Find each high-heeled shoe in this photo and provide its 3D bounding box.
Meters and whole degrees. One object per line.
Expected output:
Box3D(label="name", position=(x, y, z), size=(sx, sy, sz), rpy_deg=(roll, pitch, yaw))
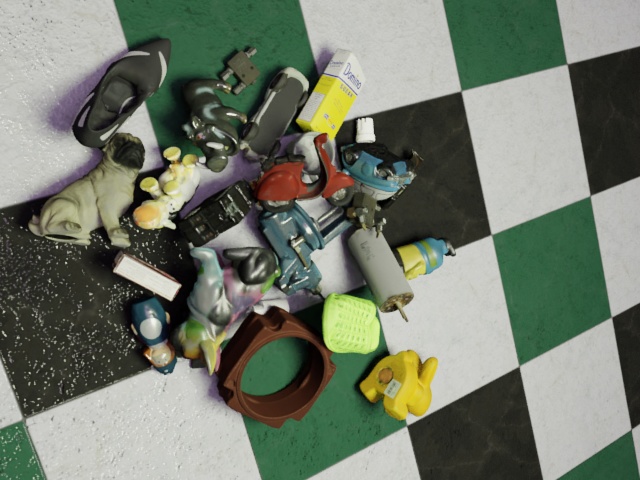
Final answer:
Box3D(label="high-heeled shoe", position=(-0.321, -0.256, 0.892), size=(0.086, 0.145, 0.248), rpy_deg=(36, 80, -22))

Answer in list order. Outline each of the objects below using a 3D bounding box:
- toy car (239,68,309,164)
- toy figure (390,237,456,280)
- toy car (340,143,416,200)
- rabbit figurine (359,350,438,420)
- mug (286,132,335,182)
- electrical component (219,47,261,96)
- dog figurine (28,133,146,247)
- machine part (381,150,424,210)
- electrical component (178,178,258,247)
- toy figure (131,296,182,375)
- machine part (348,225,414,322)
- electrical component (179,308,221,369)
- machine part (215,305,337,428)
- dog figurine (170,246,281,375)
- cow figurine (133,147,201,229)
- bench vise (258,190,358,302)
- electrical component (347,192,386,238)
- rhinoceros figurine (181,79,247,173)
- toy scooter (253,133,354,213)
Box3D(label="toy car", position=(-0.089, -0.241, 1.048), size=(0.073, 0.056, 0.201), rpy_deg=(33, 81, -29))
Box3D(label="toy figure", position=(0.204, 0.043, 1.179), size=(0.180, 0.082, 0.089), rpy_deg=(-26, 68, -13))
Box3D(label="toy car", position=(0.114, -0.134, 1.106), size=(0.109, 0.162, 0.102), rpy_deg=(-16, 130, -40))
Box3D(label="rabbit figurine", position=(0.191, 0.321, 1.190), size=(0.173, 0.122, 0.162), rpy_deg=(45, 65, -34))
Box3D(label="mug", position=(-0.020, -0.159, 1.052), size=(0.081, 0.107, 0.109), rpy_deg=(-32, 109, -11))
Box3D(label="electrical component", position=(-0.146, -0.326, 1.034), size=(0.063, 0.021, 0.094), rpy_deg=(47, 74, -20))
Box3D(label="dog figurine", position=(-0.389, -0.092, 0.909), size=(0.172, 0.121, 0.190), rpy_deg=(5, 77, -27))
Box3D(label="machine part", position=(0.178, -0.130, 1.168), size=(0.039, 0.084, 0.139), rpy_deg=(32, 70, 3))
Box3D(label="electrical component", position=(-0.189, -0.045, 0.970), size=(0.058, 0.134, 0.115), rpy_deg=(56, 29, -14))
Box3D(label="toy figure", position=(-0.299, 0.180, 0.977), size=(0.064, 0.058, 0.154), rpy_deg=(-12, 102, 15))
Box3D(label="machine part", position=(0.121, 0.058, 1.089), size=(0.079, 0.079, 0.243), rpy_deg=(-10, 58, -24))
Box3D(label="electrical component", position=(-0.227, 0.187, 1.013), size=(0.075, 0.048, 0.119), rpy_deg=(2, 90, -24))
Box3D(label="machine part", position=(-0.083, 0.246, 1.035), size=(0.201, 0.087, 0.201), rpy_deg=(36, 90, -30))
Box3D(label="dog figurine", position=(-0.166, 0.124, 0.951), size=(0.192, 0.108, 0.219), rpy_deg=(0, 83, -5))
Box3D(label="cow figurine", position=(-0.267, -0.073, 0.941), size=(0.068, 0.098, 0.167), rpy_deg=(18, 57, 10))
Box3D(label="bench vise", position=(-0.007, -0.005, 1.065), size=(0.240, 0.129, 0.223), rpy_deg=(-38, 110, -14))
Box3D(label="electrical component", position=(0.094, -0.050, 1.058), size=(0.102, 0.045, 0.078), rpy_deg=(33, 71, -52))
Box3D(label="rhinoceros figurine", position=(-0.192, -0.206, 0.948), size=(0.112, 0.073, 0.190), rpy_deg=(0, 61, -41))
Box3D(label="toy scooter", position=(-0.031, -0.122, 0.958), size=(0.184, 0.075, 0.135), rpy_deg=(-5, 118, -3))
